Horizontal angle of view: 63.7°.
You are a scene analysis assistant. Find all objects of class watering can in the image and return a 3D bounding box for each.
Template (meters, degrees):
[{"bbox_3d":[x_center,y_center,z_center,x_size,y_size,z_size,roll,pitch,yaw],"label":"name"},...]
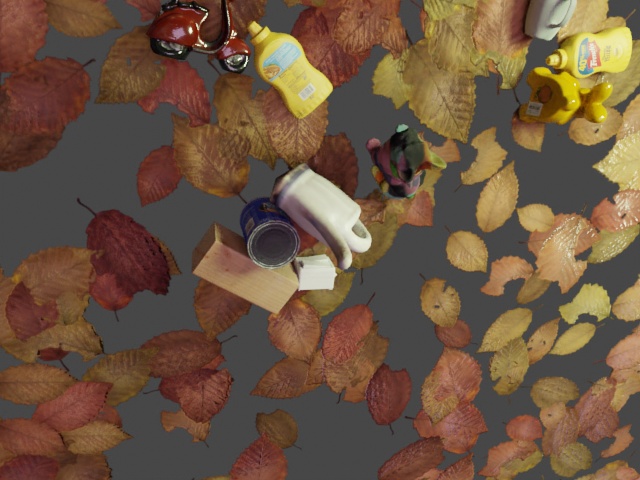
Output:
[{"bbox_3d":[0.003,-0.049,0.974,0.224,0.350,0.103,38,103,2],"label":"watering can"}]
